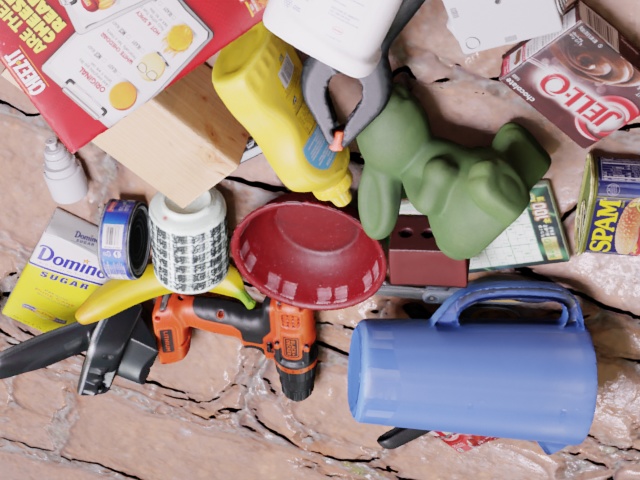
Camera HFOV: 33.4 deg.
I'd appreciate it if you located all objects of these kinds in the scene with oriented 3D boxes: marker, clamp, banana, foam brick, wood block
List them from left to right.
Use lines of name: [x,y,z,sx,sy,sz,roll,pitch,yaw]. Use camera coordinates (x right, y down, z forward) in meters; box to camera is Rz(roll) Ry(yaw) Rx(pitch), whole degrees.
wood block: [-0.168,-0.136,0.972,0.206,0.090,0.091,37,133,-24]
banana: [-0.170,0.051,1.173,0.198,0.069,0.037,-7,133,3]
marker: [-0.069,-0.089,1.046,0.121,0.020,0.020,-21,127,32]
clamp: [0.036,-0.160,0.899,0.120,0.039,0.171,4,115,14]
foam brick: [0.109,0.011,1.057,0.078,0.053,0.051,1,134,13]
clamp: [0.167,0.174,1.195,0.209,0.164,0.036,17,-177,-13]

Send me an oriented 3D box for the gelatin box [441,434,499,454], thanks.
gelatin box: [0.178,0.220,1.295,0.073,0.030,0.089,38,132,-24]

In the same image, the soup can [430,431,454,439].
soup can: [0.116,0.178,1.241,0.102,0.068,0.069,35,133,-21]

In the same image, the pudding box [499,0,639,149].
pudding box: [0.223,-0.138,0.902,0.113,0.039,0.090,35,134,-21]

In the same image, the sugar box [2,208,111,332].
sugar box: [-0.294,0.045,1.228,0.093,0.048,0.176,26,137,-13]

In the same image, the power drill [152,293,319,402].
power drill: [-0.094,0.116,1.242,0.187,0.057,0.184,5,133,6]

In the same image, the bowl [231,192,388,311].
bowl: [-0.007,0.001,1.097,0.162,0.055,0.162,8,137,7]

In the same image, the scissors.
scissors: [0.131,0.071,1.152,0.202,0.016,0.096,-5,138,14]

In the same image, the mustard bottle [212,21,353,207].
mustard bottle: [-0.022,-0.101,0.964,0.058,0.096,0.191,-14,131,28]

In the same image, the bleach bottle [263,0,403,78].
bleach bottle: [0.049,-0.251,0.786,0.102,0.068,0.251,29,121,-1]

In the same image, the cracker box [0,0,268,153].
cracker box: [-0.159,-0.199,0.836,0.213,0.072,0.164,-36,128,-7]

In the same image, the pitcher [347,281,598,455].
pitcher: [0.155,0.131,1.105,0.242,0.149,0.145,4,153,-5]

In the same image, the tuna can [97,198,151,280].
tuna can: [-0.205,0.000,1.126,0.034,0.086,0.086,4,136,8]

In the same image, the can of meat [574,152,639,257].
can of meat: [0.285,-0.030,0.987,0.084,0.057,0.102,4,137,7]
